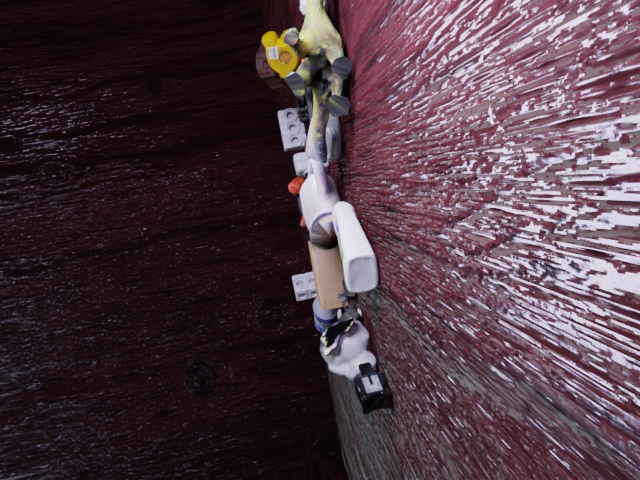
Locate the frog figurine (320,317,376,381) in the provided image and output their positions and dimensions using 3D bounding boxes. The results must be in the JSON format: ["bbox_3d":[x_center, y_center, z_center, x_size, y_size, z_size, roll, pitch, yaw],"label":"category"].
[{"bbox_3d":[0.081,0.282,1.293,0.122,0.140,0.157,-13,124,51],"label":"frog figurine"}]

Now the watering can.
[{"bbox_3d":[0.004,-0.071,1.402,0.340,0.104,0.229,90,168,-57],"label":"watering can"}]

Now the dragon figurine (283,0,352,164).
[{"bbox_3d":[0.004,-0.366,1.004,0.401,0.122,0.248,92,-178,-55],"label":"dragon figurine"}]
